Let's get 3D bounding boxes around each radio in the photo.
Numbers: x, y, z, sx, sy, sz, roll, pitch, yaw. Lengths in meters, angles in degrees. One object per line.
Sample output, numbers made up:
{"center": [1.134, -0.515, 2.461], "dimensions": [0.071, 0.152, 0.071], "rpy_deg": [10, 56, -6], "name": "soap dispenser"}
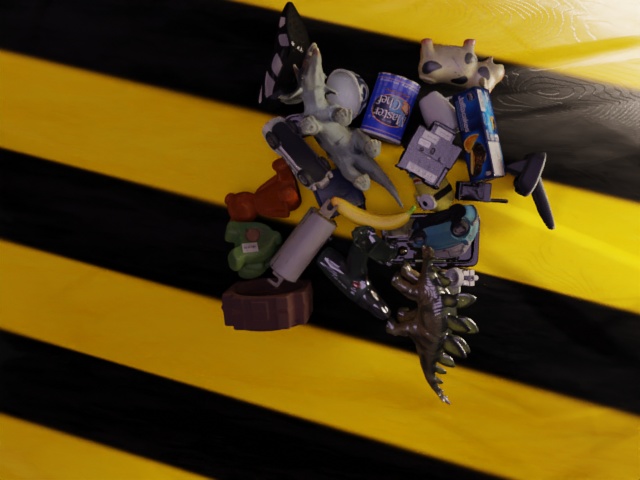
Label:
{"center": [0.262, 0.000, 1.289], "dimensions": [0.230, 0.073, 0.131], "rpy_deg": [-1, 96, 8], "name": "radio"}

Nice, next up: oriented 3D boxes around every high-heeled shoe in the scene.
{"center": [-0.102, -0.437, 1.302], "dimensions": [0.145, 0.086, 0.248], "rpy_deg": [-12, 76, 38], "name": "high-heeled shoe"}

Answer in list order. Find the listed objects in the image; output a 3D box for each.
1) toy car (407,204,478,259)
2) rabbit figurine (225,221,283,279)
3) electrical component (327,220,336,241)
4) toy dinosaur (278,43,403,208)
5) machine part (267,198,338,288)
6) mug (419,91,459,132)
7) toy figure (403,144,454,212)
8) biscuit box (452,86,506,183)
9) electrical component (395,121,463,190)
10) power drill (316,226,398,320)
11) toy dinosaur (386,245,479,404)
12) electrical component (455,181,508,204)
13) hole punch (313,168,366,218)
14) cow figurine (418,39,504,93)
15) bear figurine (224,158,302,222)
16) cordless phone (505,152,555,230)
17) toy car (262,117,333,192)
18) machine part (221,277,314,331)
{"center": [0.283, -0.008, 1.201], "dimensions": [0.162, 0.109, 0.102], "rpy_deg": [-19, 112, 18], "name": "toy car"}
{"center": [-0.158, 0.029, 1.324], "dimensions": [0.159, 0.170, 0.121], "rpy_deg": [-15, 62, -19], "name": "rabbit figurine"}
{"center": [-0.003, -0.004, 1.314], "dimensions": [0.078, 0.102, 0.045], "rpy_deg": [-39, 89, 36], "name": "electrical component"}
{"center": [0.044, -0.235, 1.225], "dimensions": [0.131, 0.192, 0.404], "rpy_deg": [-34, 120, 7], "name": "toy dinosaur"}
{"center": [-0.038, 0.011, 1.237], "dimensions": [0.079, 0.079, 0.243], "rpy_deg": [37, 99, 2], "name": "machine part"}
{"center": [0.287, -0.296, 1.247], "dimensions": [0.109, 0.081, 0.107], "rpy_deg": [-36, 84, 23], "name": "mug"}
{"center": [0.257, -0.153, 1.269], "dimensions": [0.089, 0.082, 0.180], "rpy_deg": [-16, 92, 6], "name": "toy figure"}
{"center": [0.349, -0.230, 1.178], "dimensions": [0.063, 0.059, 0.202], "rpy_deg": [-14, 87, 45], "name": "biscuit box"}
{"center": [0.247, -0.194, 1.197], "dimensions": [0.115, 0.058, 0.134], "rpy_deg": [31, 96, -3], "name": "electrical component"}
{"center": [0.110, 0.073, 1.278], "dimensions": [0.232, 0.207, 0.086], "rpy_deg": [38, 56, 9], "name": "power drill"}
{"center": [0.260, 0.204, 1.256], "dimensions": [0.199, 0.105, 0.470], "rpy_deg": [18, 132, 29], "name": "toy dinosaur"}
{"center": [0.380, -0.112, 1.261], "dimensions": [0.119, 0.075, 0.047], "rpy_deg": [4, 98, 11], "name": "electrical component"}
{"center": [0.042, -0.116, 1.299], "dimensions": [0.116, 0.092, 0.142], "rpy_deg": [-25, 89, 6], "name": "hole punch"}
{"center": [0.323, -0.387, 1.231], "dimensions": [0.195, 0.085, 0.127], "rpy_deg": [5, 91, 4], "name": "cow figurine"}
{"center": [-0.148, -0.105, 1.308], "dimensions": [0.196, 0.131, 0.120], "rpy_deg": [-12, 67, 5], "name": "bear figurine"}
{"center": [0.489, -0.103, 1.209], "dimensions": [0.089, 0.146, 0.184], "rpy_deg": [-22, 90, 17], "name": "cordless phone"}
{"center": [-0.052, -0.199, 1.241], "dimensions": [0.073, 0.056, 0.202], "rpy_deg": [-39, 86, -21], "name": "toy car"}
{"center": [-0.121, 0.152, 1.292], "dimensions": [0.201, 0.201, 0.087], "rpy_deg": [-3, 100, 7], "name": "machine part"}
